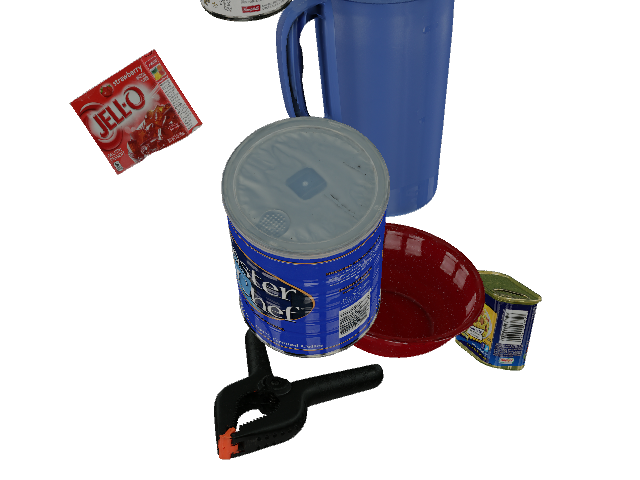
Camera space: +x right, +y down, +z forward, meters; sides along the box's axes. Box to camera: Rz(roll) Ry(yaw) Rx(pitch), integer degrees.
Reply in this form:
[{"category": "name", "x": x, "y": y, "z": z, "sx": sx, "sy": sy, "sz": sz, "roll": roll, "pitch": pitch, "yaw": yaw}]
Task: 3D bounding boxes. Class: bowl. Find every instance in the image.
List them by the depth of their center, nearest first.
[{"category": "bowl", "x": 0.063, "y": 0.053, "z": 0.956, "sx": 0.162, "sy": 0.055, "sz": 0.162, "roll": 5, "pitch": 39, "yaw": -5}]

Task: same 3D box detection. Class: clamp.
[{"category": "clamp", "x": -0.036, "y": 0.159, "z": 1.094, "sx": 0.165, "sy": 0.036, "sz": 0.209, "roll": 12, "pitch": 28, "yaw": 16}]

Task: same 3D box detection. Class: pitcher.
[{"category": "pitcher", "x": 0.051, "y": -0.144, "z": 1.015, "sx": 0.149, "sy": 0.243, "sz": 0.144, "roll": 9, "pitch": 37, "yaw": 15}]

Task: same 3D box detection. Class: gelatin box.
[{"category": "gelatin box", "x": -0.154, "y": -0.105, "z": 0.886, "sx": 0.089, "sy": 0.073, "sz": 0.030, "roll": -23, "pitch": 16, "yaw": 32}]

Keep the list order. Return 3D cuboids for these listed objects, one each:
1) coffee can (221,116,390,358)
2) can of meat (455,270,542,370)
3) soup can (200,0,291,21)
[{"category": "coffee can", "x": -0.008, "y": 0.001, "z": 0.704, "sx": 0.103, "sy": 0.103, "sz": 0.140, "roll": 0, "pitch": -32, "yaw": 1}, {"category": "can of meat", "x": 0.195, "y": 0.088, "z": 1.186, "sx": 0.057, "sy": 0.084, "sz": 0.102, "roll": 4, "pitch": 15, "yaw": -20}, {"category": "soup can", "x": -0.053, "y": -0.207, "z": 0.710, "sx": 0.068, "sy": 0.102, "sz": 0.068, "roll": -2, "pitch": 42, "yaw": 2}]
